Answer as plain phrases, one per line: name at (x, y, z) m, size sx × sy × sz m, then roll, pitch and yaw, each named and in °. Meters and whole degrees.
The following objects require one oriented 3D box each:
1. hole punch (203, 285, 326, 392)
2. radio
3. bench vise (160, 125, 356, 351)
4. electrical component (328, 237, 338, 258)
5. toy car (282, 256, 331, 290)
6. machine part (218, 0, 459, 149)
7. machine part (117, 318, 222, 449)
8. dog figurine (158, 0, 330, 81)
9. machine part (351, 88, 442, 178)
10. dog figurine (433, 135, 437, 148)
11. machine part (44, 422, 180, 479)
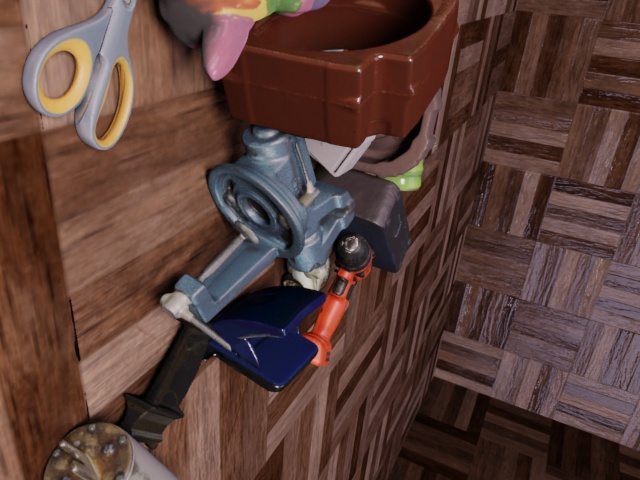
hole punch at (-0.063, 0.099, 0.639) m, size 0.142 × 0.116 × 0.092 m, roll -37°, pitch 145°, yaw -55°
radio at (0.067, -0.028, 0.853) m, size 0.073 × 0.131 × 0.229 m, roll -66°, pitch 158°, yaw -14°
bench vise at (-0.065, 0.001, 0.561) m, size 0.240 × 0.129 × 0.223 m, roll -49°, pitch 155°, yaw -28°
electrical component at (-0.001, -0.002, 0.705) m, size 0.094 × 0.021 × 0.063 m, roll -64°, pitch 152°, yaw -12°
toy car at (-0.020, 0.006, 0.763) m, size 0.073 × 0.056 × 0.201 m, roll -54°, pitch 152°, yaw -41°
machine part at (0.015, -0.180, 0.510) m, size 0.201 × 0.201 × 0.087 m, roll -55°, pitch 155°, yaw -40°
machine part at (-0.155, 0.144, 0.556) m, size 0.139 × 0.039 × 0.084 m, roll -64°, pitch 152°, yaw -21°
dog figurine at (-0.021, -0.214, 0.406) m, size 0.219 × 0.192 × 0.108 m, roll -55°, pitch 137°, yaw -32°
machine part at (0.079, -0.172, 0.729) m, size 0.056 × 0.180 × 0.179 m, roll -32°, pitch 135°, yaw -65°
dog figurine at (0.100, -0.156, 0.919) m, size 0.190 × 0.121 × 0.172 m, roll -45°, pitch 144°, yaw -27°
machine part at (-0.180, 0.236, 0.504) m, size 0.079 × 0.079 × 0.243 m, roll -60°, pitch 156°, yaw -31°
